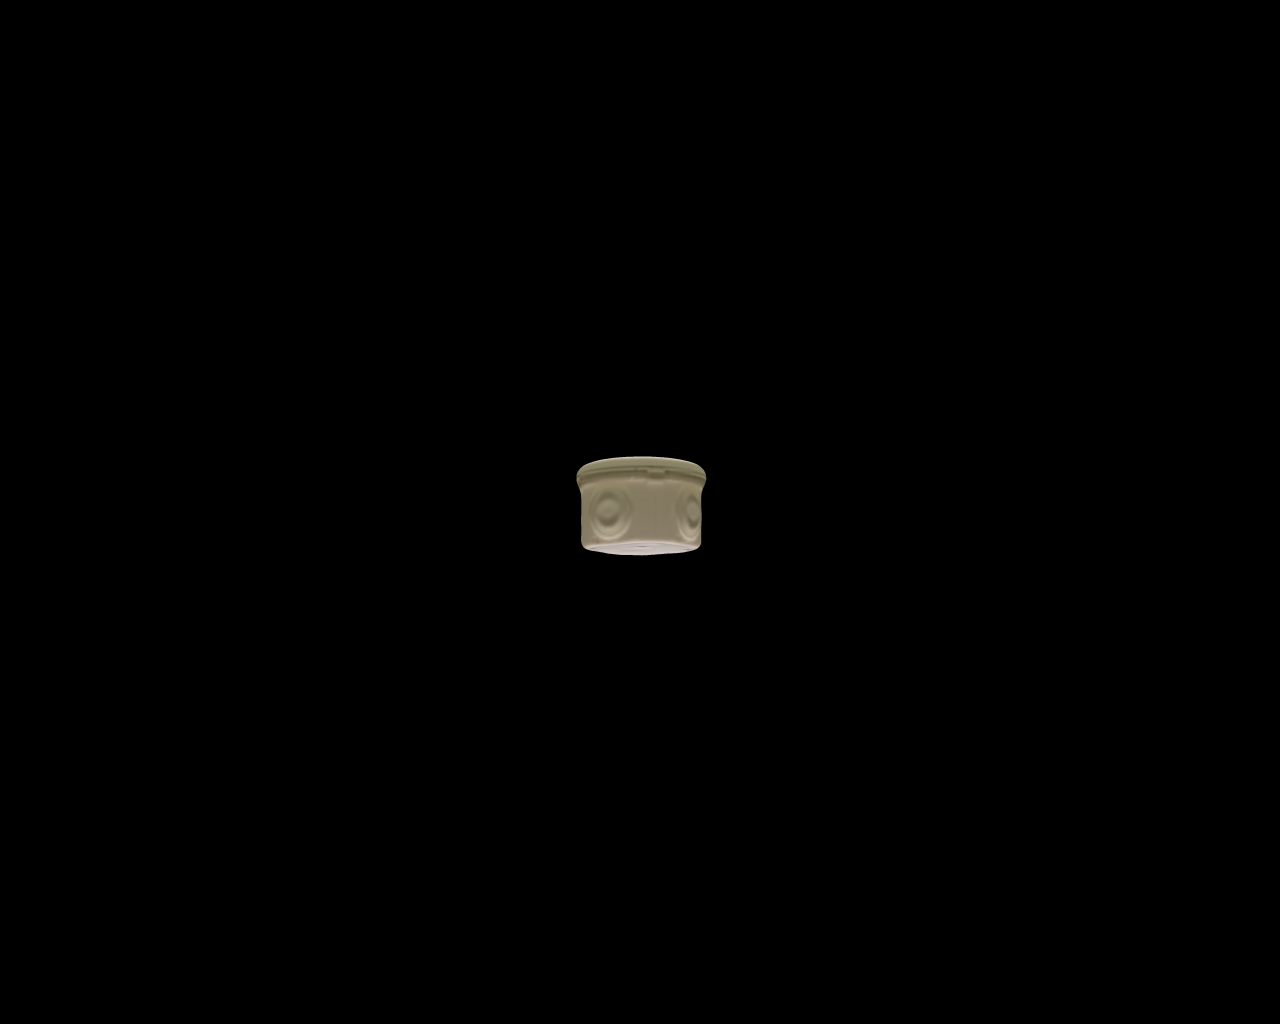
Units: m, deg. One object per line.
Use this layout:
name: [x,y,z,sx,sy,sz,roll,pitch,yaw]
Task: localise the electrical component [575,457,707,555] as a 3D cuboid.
electrical component: [0.001,-0.003,0.650,0.080,0.051,0.080,0,-9,0]
